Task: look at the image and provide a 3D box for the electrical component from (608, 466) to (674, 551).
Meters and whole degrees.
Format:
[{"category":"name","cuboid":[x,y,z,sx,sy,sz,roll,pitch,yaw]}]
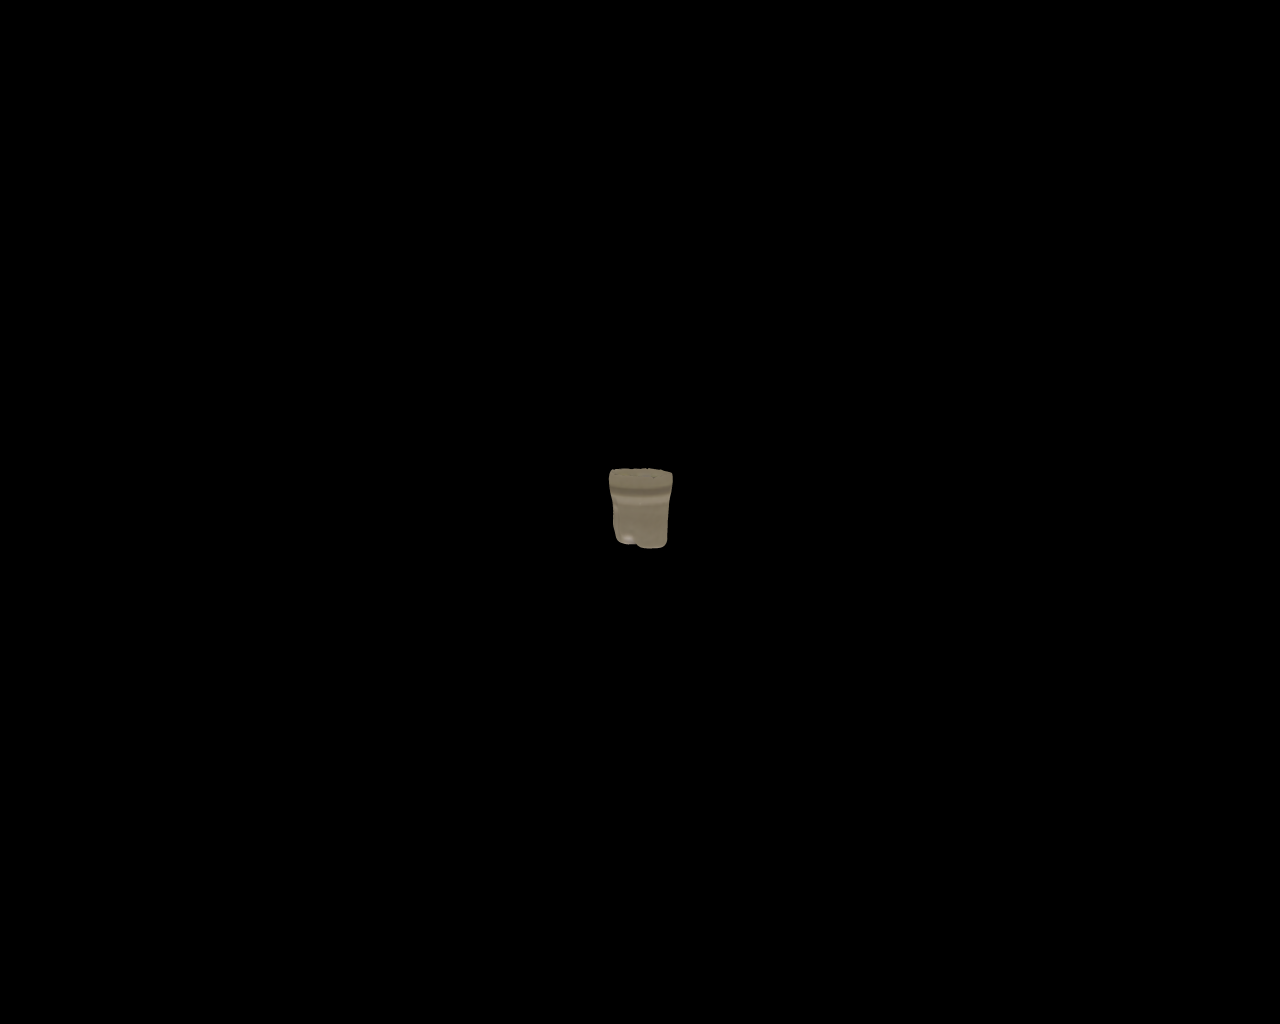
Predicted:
[{"category":"electrical component","cuboid":[0.001,-0.003,0.650,0.040,0.046,0.040,0,9,0]}]
